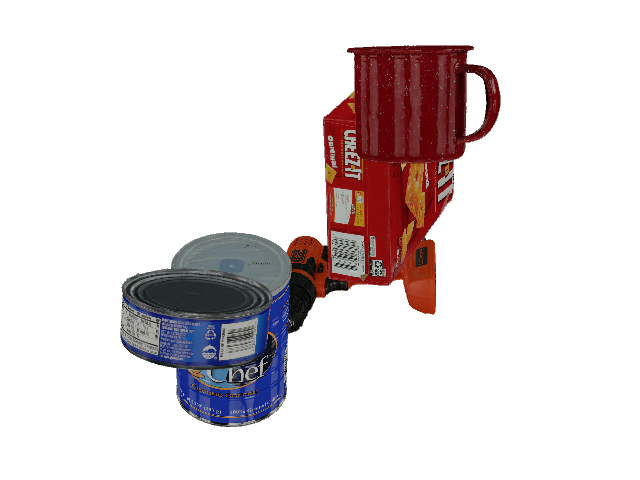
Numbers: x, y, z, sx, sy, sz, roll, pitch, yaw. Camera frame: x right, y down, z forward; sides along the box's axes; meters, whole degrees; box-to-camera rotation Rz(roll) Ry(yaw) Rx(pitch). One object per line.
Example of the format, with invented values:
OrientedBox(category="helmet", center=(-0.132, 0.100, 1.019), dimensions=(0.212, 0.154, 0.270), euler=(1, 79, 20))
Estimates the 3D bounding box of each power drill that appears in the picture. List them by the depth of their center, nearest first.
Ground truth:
OrientedBox(category="power drill", center=(0.038, 0.048, 1.222), dimensions=(0.188, 0.057, 0.184), euler=(0, 28, 8))

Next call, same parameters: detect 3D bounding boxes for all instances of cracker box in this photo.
OrientedBox(category="cracker box", center=(0.073, -0.075, 1.046), dimensions=(0.072, 0.164, 0.213), euler=(8, 28, 21))

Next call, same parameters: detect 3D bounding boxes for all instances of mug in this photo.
OrientedBox(category="mug", center=(0.077, -0.100, 0.780), dimensions=(0.117, 0.081, 0.093), euler=(6, 13, 31))

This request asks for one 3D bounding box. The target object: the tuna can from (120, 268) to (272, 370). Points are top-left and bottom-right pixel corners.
OrientedBox(category="tuna can", center=(-0.071, 0.044, 0.612), dimensions=(0.086, 0.034, 0.086), euler=(6, 14, -2))

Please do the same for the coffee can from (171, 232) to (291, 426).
OrientedBox(category="coffee can", center=(-0.079, 0.078, 0.945), dimensions=(0.103, 0.140, 0.103), euler=(2, 33, -1))
